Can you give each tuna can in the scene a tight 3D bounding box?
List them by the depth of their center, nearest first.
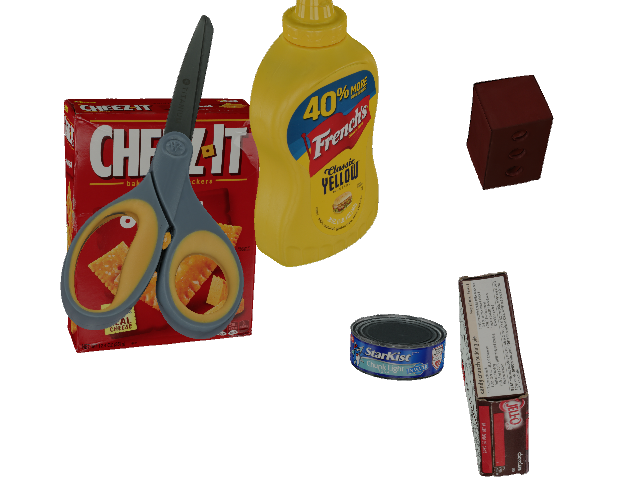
[{"bbox_3d":[0.069,0.095,0.952,0.086,0.034,0.086,2,14,-1],"label":"tuna can"}]

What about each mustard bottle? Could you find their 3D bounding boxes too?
[{"bbox_3d":[-0.003,-0.080,0.711,0.096,0.192,0.058,-27,43,-31],"label":"mustard bottle"}]

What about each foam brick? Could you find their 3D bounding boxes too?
[{"bbox_3d":[0.154,-0.089,0.879,0.053,0.051,0.078,-10,-36,-5],"label":"foam brick"}]

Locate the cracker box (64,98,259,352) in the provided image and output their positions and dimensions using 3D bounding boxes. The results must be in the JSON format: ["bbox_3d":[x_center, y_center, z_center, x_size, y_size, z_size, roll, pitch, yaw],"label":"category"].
[{"bbox_3d":[-0.140,-0.015,0.946,0.164,0.214,0.072,-3,19,-20],"label":"cracker box"}]

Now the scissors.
[{"bbox_3d":[-0.062,-0.031,0.553,0.096,0.201,0.016,27,-33,-1],"label":"scissors"}]

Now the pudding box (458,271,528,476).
[{"bbox_3d":[0.120,0.092,0.742,0.039,0.090,0.113,-6,44,3],"label":"pudding box"}]
